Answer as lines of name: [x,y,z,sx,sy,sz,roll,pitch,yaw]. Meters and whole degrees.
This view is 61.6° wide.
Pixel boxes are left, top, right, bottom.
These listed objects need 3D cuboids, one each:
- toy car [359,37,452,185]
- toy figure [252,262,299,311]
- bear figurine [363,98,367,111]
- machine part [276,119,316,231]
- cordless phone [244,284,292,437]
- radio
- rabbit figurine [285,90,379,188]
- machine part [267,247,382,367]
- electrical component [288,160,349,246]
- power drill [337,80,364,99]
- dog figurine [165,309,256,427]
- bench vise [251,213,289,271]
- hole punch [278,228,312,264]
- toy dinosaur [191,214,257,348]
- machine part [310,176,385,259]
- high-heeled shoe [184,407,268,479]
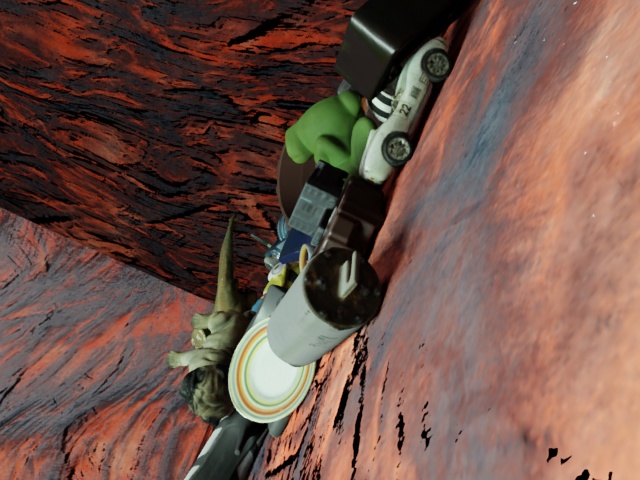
toy car: [0.108,-0.165,0.686,0.073,0.056,0.201,-177,112,-85]
toy figure: [-0.077,0.124,1.021,0.082,0.089,0.180,-10,52,51]
bear figurine: [0.073,-0.233,1.049,0.196,0.132,0.120,113,162,-78]
machine part: [-0.010,-0.116,1.022,0.201,0.087,0.201,118,144,-43]
cordless phone: [-0.045,0.155,0.717,0.146,0.089,0.184,-61,17,17]
radio: [0.122,-0.292,0.703,0.229,0.073,0.131,-45,-4,-20]
rabbit figurine: [0.051,-0.126,0.811,0.159,0.121,0.170,-34,66,39]
machine part: [-0.002,0.074,0.541,0.079,0.079,0.243,-67,7,-28]
electrical component: [-0.006,-0.041,0.681,0.119,0.048,0.074,-65,1,-51]
power drill: [0.097,-0.342,0.814,0.232,0.207,0.086,-36,40,-11]
dog figurine: [-0.138,0.180,0.815,0.172,0.121,0.191,-58,21,-14]
bench vise: [-0.064,0.009,1.194,0.241,0.129,0.223,-25,28,55]
hole punch: [-0.002,-0.003,0.897,0.142,0.092,0.115,-64,7,-34]
toy dinosaur: [-0.179,0.183,1.095,0.198,0.105,0.470,-27,-63,-81]
machine part: [0.027,0.006,0.705,0.179,0.056,0.179,-154,89,-87]
high-heeled shoe: [-0.143,0.328,0.781,0.248,0.086,0.145,-58,4,16]
